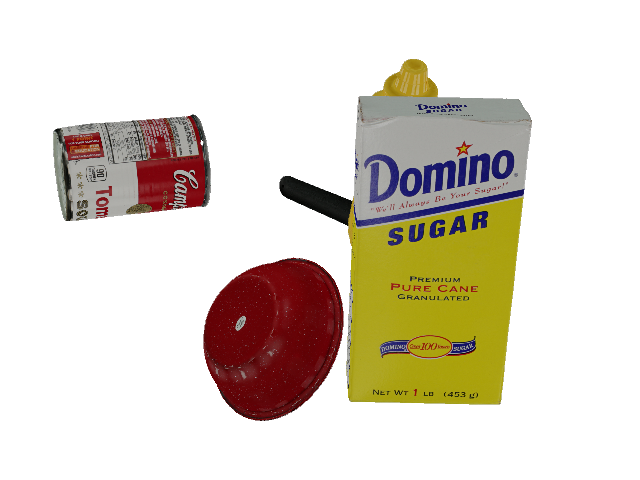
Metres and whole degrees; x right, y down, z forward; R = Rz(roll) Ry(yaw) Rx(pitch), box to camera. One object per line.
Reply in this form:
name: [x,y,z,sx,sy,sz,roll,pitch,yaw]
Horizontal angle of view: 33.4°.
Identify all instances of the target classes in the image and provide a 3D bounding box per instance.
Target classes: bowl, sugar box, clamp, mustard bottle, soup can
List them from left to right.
soup can: [-0.136,-0.052,0.767,0.102,0.068,0.069,-7,2,-18]
bowl: [-0.058,0.084,0.997,0.162,0.162,0.055,0,-21,42]
clamp: [0.059,-0.023,1.224,0.164,0.210,0.036,-13,-38,-25]
mustard bottle: [0.061,-0.062,0.848,0.058,0.096,0.192,-2,-43,-9]
sugar box: [0.064,0.008,0.607,0.093,0.176,0.048,0,26,-1]
